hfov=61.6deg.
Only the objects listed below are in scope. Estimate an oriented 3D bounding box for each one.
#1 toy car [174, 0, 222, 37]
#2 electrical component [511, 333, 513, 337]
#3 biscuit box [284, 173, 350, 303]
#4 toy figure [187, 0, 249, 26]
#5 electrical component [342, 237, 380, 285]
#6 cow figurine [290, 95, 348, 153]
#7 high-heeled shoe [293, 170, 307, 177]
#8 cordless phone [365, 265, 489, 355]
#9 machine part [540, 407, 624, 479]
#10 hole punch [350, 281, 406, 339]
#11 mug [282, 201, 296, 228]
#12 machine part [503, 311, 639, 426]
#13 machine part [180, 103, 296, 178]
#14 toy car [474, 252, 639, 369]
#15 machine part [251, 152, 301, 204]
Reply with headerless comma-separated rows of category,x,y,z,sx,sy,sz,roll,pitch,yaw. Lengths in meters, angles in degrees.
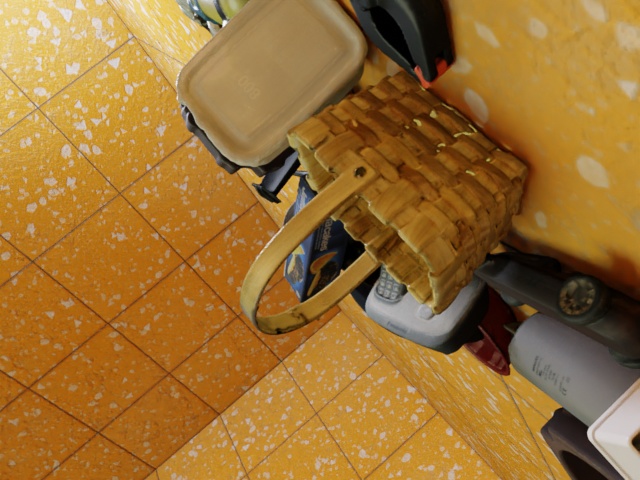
toy car,-0.158,-0.325,0.774,0.202,0.056,0.073,48,173,12
electrical component,0.257,0.130,0.605,0.102,0.045,0.078,53,-158,-6
biscuit box,-0.001,-0.002,0.725,0.059,0.063,0.202,56,151,35
toy figure,-0.102,-0.274,0.580,0.180,0.082,0.089,48,175,42
electrical component,0.078,0.010,0.811,0.058,0.115,0.134,41,169,35
cow figurine,-0.016,-0.132,0.593,0.195,0.127,0.085,48,171,-3
high-heeled shoe,0.050,-0.067,0.889,0.145,0.086,0.248,14,172,29
cordless phone,0.123,0.020,0.603,0.147,0.089,0.184,19,110,57
machine part,0.341,0.255,0.540,0.200,0.087,0.202,53,175,-21
hole punch,0.102,0.087,0.766,0.116,0.092,0.142,61,178,36
mug,-0.001,-0.012,0.844,0.107,0.081,0.110,19,164,-35
machine part,0.251,0.129,0.467,0.079,0.079,0.243,54,173,-31
machine part,-0.083,-0.168,0.674,0.179,0.179,0.056,52,171,-12
toy car,0.195,0.041,0.463,0.089,0.053,0.202,31,-177,-22
machine part,-0.044,-0.118,0.814,0.039,0.139,0.084,38,-177,-42
